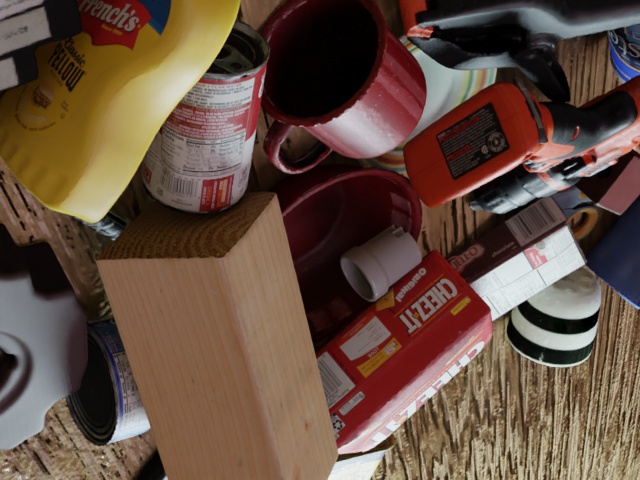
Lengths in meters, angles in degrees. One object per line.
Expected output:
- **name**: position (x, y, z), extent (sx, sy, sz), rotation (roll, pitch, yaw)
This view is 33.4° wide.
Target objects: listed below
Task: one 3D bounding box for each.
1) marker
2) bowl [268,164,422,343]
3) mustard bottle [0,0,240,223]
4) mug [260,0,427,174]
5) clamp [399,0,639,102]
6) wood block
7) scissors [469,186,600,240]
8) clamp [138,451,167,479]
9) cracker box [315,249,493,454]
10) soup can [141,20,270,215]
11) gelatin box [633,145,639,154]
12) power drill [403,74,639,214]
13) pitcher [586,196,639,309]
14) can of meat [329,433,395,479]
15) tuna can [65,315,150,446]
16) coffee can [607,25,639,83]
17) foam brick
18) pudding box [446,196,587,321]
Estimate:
- **marker**: position (-0.141, -0.015, 0.674), extent (0.020, 0.020, 0.121), rotation (-46, 143, 5)
- **bowl**: position (-0.005, 0.001, 0.781), extent (0.161, 0.055, 0.162), rotation (-24, 140, -22)
- **mustard bottle**: position (-0.095, -0.109, 0.556), extent (0.058, 0.096, 0.192), rotation (23, 110, -48)
- **mug**: position (0.010, -0.091, 0.672), extent (0.117, 0.093, 0.081), rotation (-55, 147, 3)
- **clamp**: position (0.141, -0.137, 0.725), extent (0.209, 0.036, 0.165), rotation (-2, 161, -23)
- **wood block**: position (-0.060, 0.081, 0.695), extent (0.090, 0.091, 0.206), rotation (-55, 138, -56)
- **scissors**: position (0.204, -0.023, 0.978), extent (0.201, 0.016, 0.096), rotation (-17, 137, -28)
- **clamp**: position (-0.115, 0.230, 0.927), extent (0.120, 0.039, 0.172), rotation (-9, 132, -38)
- **cracker box**: position (0.061, 0.100, 0.869), extent (0.164, 0.072, 0.213), rotation (-42, 165, 0)
- **soup can**: position (-0.070, -0.074, 0.637), extent (0.068, 0.069, 0.102), rotation (-16, 137, -30)
- **gelatin box**: position (0.293, -0.082, 0.950), extent (0.030, 0.073, 0.089), rotation (-43, 144, 4)
- **power drill**: position (0.148, -0.065, 0.793), extent (0.187, 0.057, 0.185), rotation (-9, 161, -47)
- **pitcher**: position (0.378, -0.031, 1.024), extent (0.144, 0.149, 0.243), rotation (20, 109, -45)
- **can of meat**: position (0.009, 0.209, 1.002), extent (0.101, 0.057, 0.084), rotation (-5, 132, -38)
- **tuna can**: position (-0.144, 0.094, 0.725), extent (0.033, 0.086, 0.086), rotation (-12, 134, -36)
- **coffee can**: position (0.261, -0.187, 0.791), extent (0.103, 0.103, 0.140), rotation (-38, 143, -5)
- **foam brick**: position (0.237, -0.067, 0.911), extent (0.051, 0.078, 0.053), rotation (15, 116, -50)
- **pudding box**: position (0.178, 0.019, 0.964), extent (0.113, 0.039, 0.090), rotation (-31, 146, 8)
